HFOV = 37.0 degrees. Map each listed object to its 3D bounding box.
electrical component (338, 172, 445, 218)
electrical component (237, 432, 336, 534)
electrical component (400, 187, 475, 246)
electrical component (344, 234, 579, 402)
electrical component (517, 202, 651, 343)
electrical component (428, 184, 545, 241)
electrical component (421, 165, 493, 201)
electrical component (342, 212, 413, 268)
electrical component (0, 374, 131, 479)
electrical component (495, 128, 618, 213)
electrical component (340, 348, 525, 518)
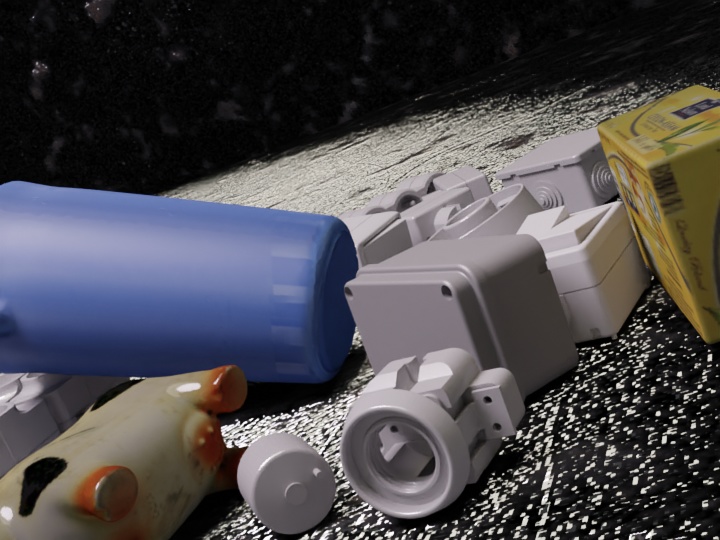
[{"bbox_3d":[0.024,-0.046,1.013,0.138,0.052,0.074,-31,14,-38],"label":"electrical component"},{"bbox_3d":[-0.039,0.097,0.514,0.040,0.040,0.078,-25,12,-14],"label":"electrical component"},{"bbox_3d":[0.075,-0.035,0.880,0.066,0.047,0.077,-29,13,-29],"label":"electrical component"},{"bbox_3d":[0.050,0.028,0.569,0.057,0.078,0.113,-26,12,-28],"label":"electrical component"},{"bbox_3d":[0.120,-0.002,0.611,0.062,0.061,0.096,-15,14,33],"label":"electrical component"},{"bbox_3d":[0.095,-0.016,0.774,0.099,0.064,0.099,-34,8,6],"label":"electrical component"},{"bbox_3d":[0.079,-0.055,0.967,0.076,0.047,0.083,-22,12,0],"label":"electrical component"},{"bbox_3d":[0.000,0.000,0.819,0.061,0.061,0.096,-7,18,29],"label":"electrical component"},{"bbox_3d":[-0.251,0.119,0.763,0.105,0.060,0.186,-18,12,22],"label":"electrical component"},{"bbox_3d":[0.176,-0.080,0.891,0.100,0.048,0.100,-32,15,-38],"label":"electrical component"},{"bbox_3d":[0.026,0.071,0.469,0.078,0.058,0.057,-15,11,28],"label":"electrical component"}]
